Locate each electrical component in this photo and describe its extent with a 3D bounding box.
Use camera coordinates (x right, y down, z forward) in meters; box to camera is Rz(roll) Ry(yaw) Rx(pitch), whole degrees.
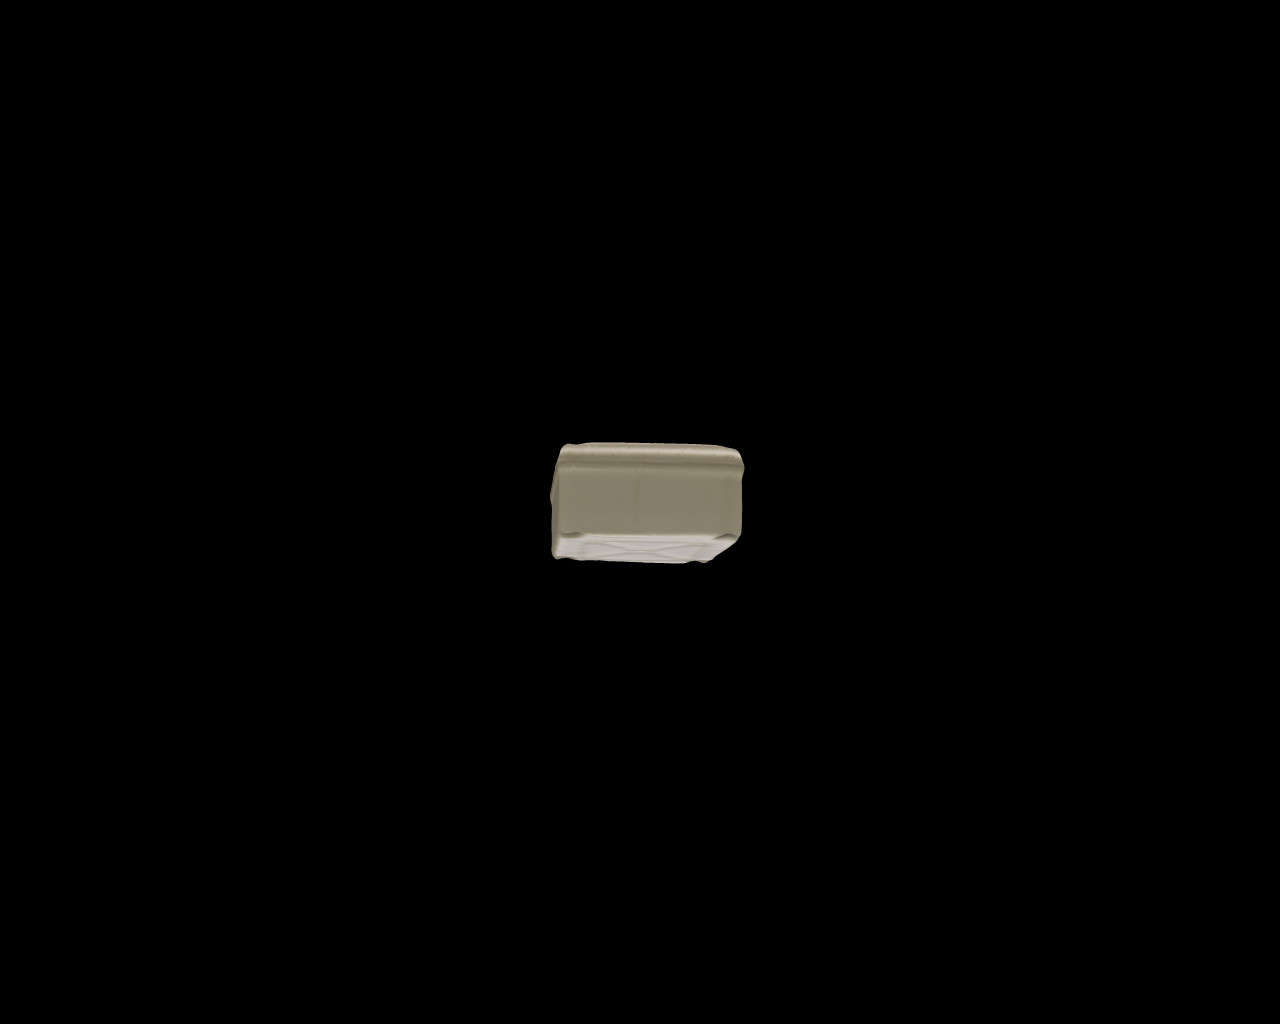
[{"bbox_3d":[0.001,-0.003,0.650,0.109,0.056,0.108,1,-11,-7],"label":"electrical component"}]
